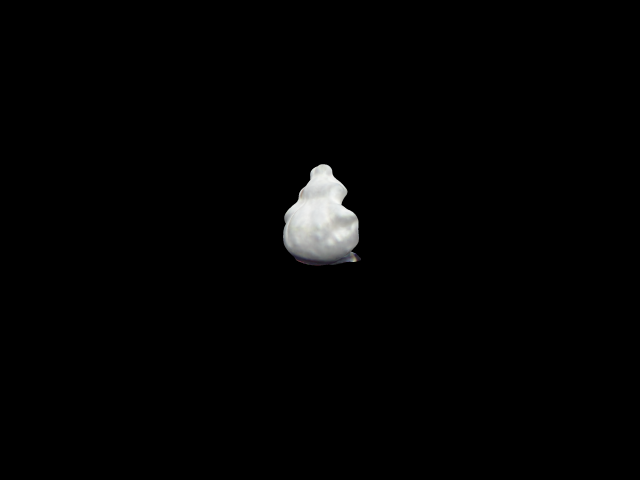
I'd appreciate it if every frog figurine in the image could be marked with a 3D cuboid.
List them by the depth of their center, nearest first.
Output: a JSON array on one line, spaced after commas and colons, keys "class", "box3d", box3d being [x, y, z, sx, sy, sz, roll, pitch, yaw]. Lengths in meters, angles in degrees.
[{"class": "frog figurine", "box3d": [0.003, -0.043, 0.850, 0.123, 0.158, 0.138, -12, 18, -41]}]
